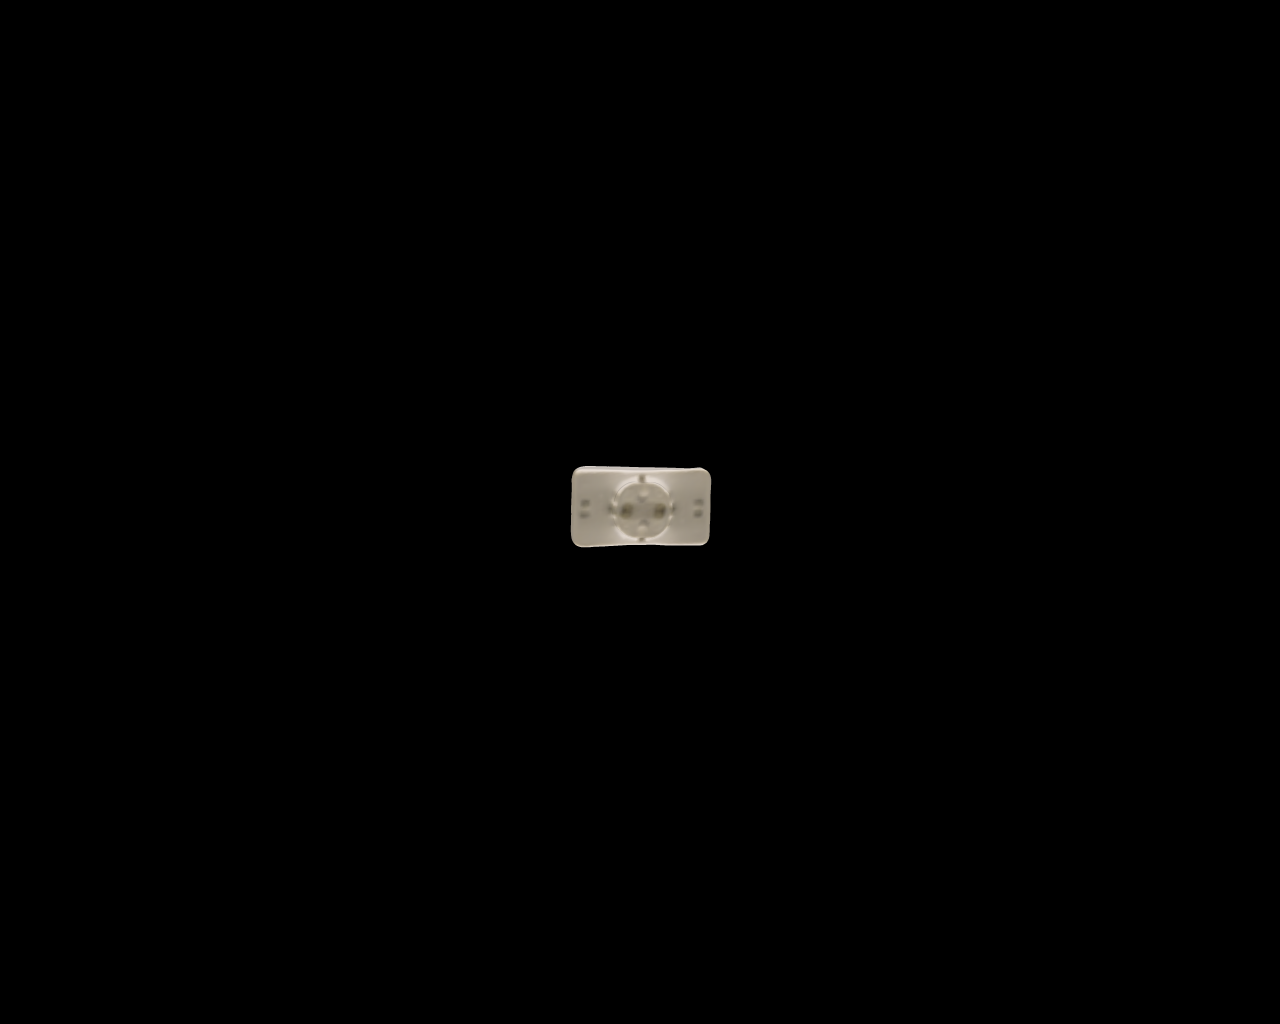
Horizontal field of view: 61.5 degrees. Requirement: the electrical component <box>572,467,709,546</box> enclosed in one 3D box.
[{"bbox_3d":[0.001,-0.003,0.650,0.083,0.047,0.076,0,4,-2],"label":"electrical component"}]
